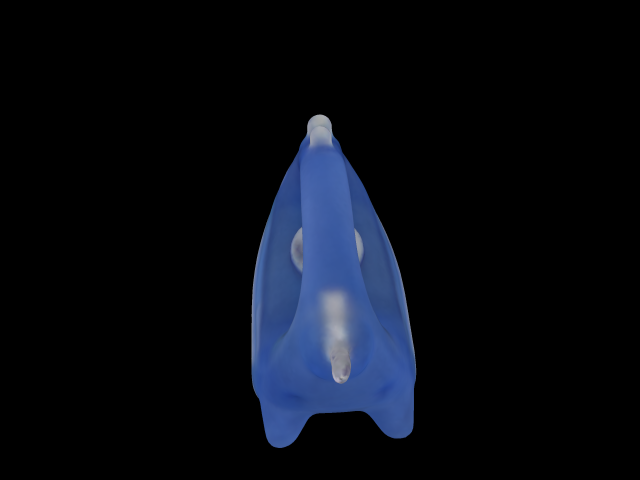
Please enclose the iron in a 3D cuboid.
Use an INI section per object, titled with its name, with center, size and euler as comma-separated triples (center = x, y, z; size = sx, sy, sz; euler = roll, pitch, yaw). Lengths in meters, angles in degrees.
[iron]
center = 0.004, 0.001, 0.400
size = 0.118, 0.141, 0.258
euler = -4, 62, -2
